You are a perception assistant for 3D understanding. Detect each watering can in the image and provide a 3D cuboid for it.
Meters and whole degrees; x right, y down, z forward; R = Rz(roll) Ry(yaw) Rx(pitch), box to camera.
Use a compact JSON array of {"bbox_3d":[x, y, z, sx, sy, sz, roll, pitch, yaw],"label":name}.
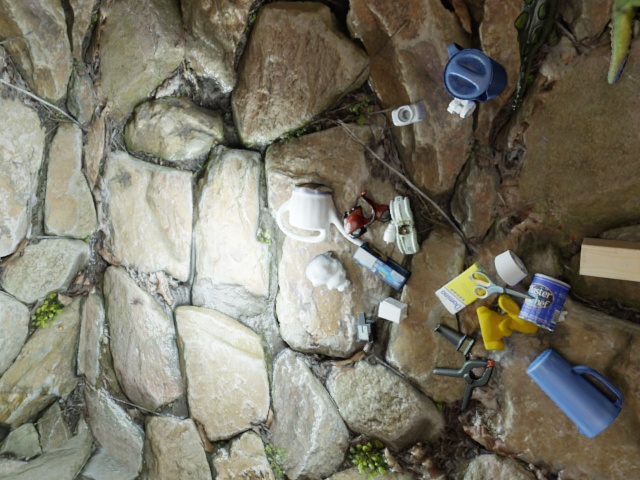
[{"bbox_3d":[0.006,-0.096,1.899,0.348,0.105,0.222,9,102,16],"label":"watering can"}]

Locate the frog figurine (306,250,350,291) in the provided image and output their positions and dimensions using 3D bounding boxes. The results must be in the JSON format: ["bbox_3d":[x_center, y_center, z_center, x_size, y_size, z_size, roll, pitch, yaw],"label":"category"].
[{"bbox_3d":[0.029,0.131,1.913,0.136,0.122,0.162,-39,66,12],"label":"frog figurine"}]

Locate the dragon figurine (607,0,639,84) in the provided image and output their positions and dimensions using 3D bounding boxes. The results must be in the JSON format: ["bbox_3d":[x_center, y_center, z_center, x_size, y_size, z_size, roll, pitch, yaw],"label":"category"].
[{"bbox_3d":[0.767,-0.637,1.330,0.246,0.122,0.404,43,118,38],"label":"dragon figurine"}]
